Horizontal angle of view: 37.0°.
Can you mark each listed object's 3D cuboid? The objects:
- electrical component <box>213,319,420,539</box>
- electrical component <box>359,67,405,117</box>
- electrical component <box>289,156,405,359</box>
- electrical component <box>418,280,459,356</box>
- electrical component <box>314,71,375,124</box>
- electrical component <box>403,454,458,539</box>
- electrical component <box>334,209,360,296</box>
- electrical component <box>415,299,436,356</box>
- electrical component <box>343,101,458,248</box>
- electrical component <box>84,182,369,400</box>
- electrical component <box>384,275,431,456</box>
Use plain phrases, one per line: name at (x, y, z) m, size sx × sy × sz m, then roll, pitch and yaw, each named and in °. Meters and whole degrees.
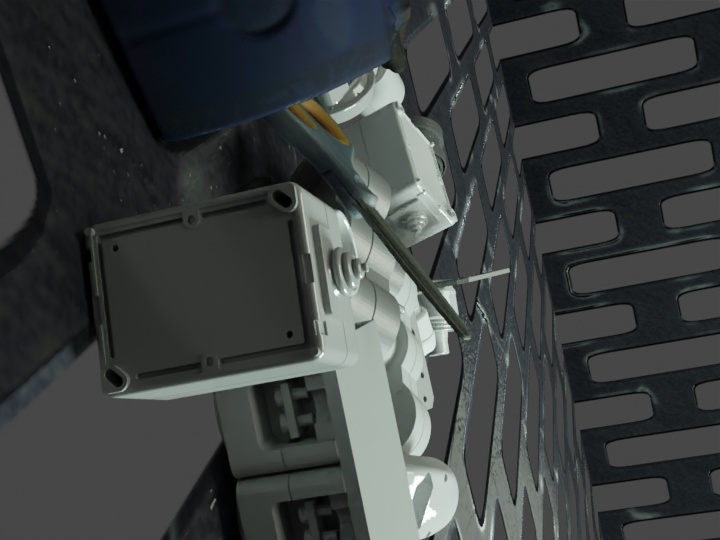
electrical component at (-0.017, 0.105, 0.486) m, size 0.089 × 0.062 × 0.150 m, roll -19°, pitch 98°, yaw -76°
electrical component at (0.003, -0.152, 0.819) m, size 0.081 × 0.043 × 0.043 m, roll 47°, pitch 35°, yaw -66°
electrical component at (0.000, 0.000, 0.600) m, size 0.074 × 0.052 × 0.138 m, roll 33°, pitch 38°, yaw -35°
electrical component at (0.062, 0.041, 0.906) m, size 0.043 × 0.043 × 0.062 m, roll 21°, pitch 60°, yaw -74°
electrical component at (-0.023, -0.124, 0.644) m, size 0.078 × 0.058 × 0.057 m, roll -51°, pitch 141°, yaw -29°
electrical component at (0.010, 0.140, 0.593) m, size 0.077 × 0.043 × 0.079 m, roll 18°, pitch 90°, yaw -50°
electrical component at (-0.032, -0.004, 0.523) m, size 0.048 × 0.055 × 0.066 m, roll -31°, pitch 110°, yaw -76°
electrical component at (0.035, 0.036, 0.816) m, size 0.035 × 0.035 × 0.061 m, roll -70°, pitch 144°, yaw -66°
electrical component at (0.023, -0.059, 0.767) m, size 0.062 × 0.061 × 0.096 m, roll 41°, pitch 28°, yaw -48°
electrical component at (-0.041, 0.009, 0.389) m, size 0.061 × 0.096 × 0.061 m, roll 28°, pitch 52°, yaw -74°
electrical component at (0.005, 0.045, 0.643) m, size 0.073 × 0.052 × 0.138 m, roll 50°, pitch 32°, yaw -63°
